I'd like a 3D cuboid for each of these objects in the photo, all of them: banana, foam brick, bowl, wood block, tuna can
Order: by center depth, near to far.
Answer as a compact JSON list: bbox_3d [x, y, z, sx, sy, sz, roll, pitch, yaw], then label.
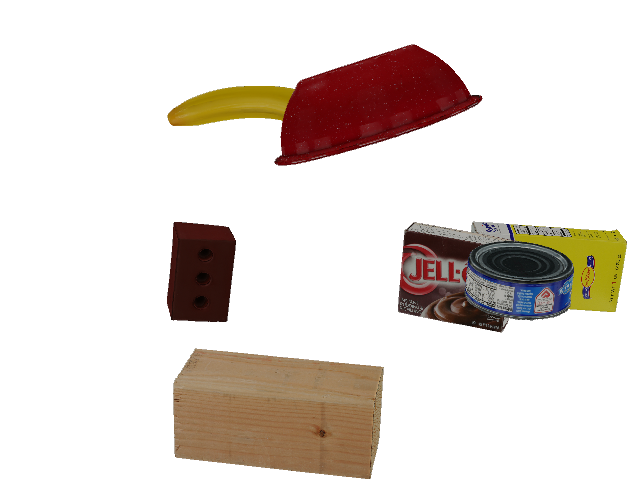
[{"bbox_3d":[0.035,-0.106,0.794,0.162,0.055,0.162,-18,9,3],"label":"bowl"},{"bbox_3d":[0.160,0.031,0.860,0.086,0.034,0.086,1,22,-1],"label":"tuna can"},{"bbox_3d":[-0.108,0.028,0.961,0.053,0.078,0.051,3,15,-13],"label":"foam brick"},{"bbox_3d":[-0.043,0.180,1.120,0.206,0.091,0.090,5,20,8],"label":"wood block"},{"bbox_3d":[-0.073,-0.148,1.203,0.198,0.037,0.069,8,42,17],"label":"banana"}]

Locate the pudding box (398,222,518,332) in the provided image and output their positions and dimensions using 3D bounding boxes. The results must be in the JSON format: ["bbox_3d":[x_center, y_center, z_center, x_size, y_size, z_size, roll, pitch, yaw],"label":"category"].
[{"bbox_3d":[0.138,0.036,1.077,0.114,0.090,0.039,9,22,17],"label":"pudding box"}]

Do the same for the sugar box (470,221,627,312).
[{"bbox_3d":[0.263,0.031,1.257,0.176,0.093,0.048,2,20,-2],"label":"sugar box"}]
